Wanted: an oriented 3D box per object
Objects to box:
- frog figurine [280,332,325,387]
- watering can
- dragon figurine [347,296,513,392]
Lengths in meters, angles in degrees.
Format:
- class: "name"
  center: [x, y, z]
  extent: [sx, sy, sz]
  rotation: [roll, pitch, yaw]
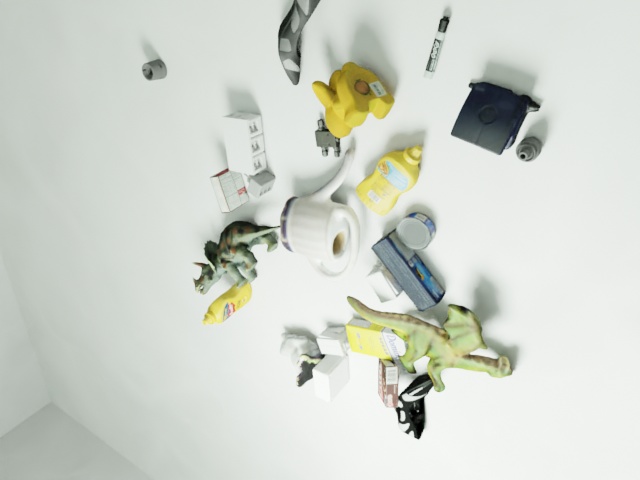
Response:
- class: "frog figurine"
  center: [-0.056, 0.350, 1.591]
  extent: [0.162, 0.123, 0.134]
  rotation: [-130, 22, -56]
- class: "watering can"
  center: [0.004, -0.065, 1.299]
  extent: [0.225, 0.105, 0.343]
  rotation: [11, 110, 32]
- class: "dragon figurine"
  center: [0.275, 0.215, 1.213]
  extent: [0.409, 0.125, 0.238]
  rotation: [37, 132, -5]
